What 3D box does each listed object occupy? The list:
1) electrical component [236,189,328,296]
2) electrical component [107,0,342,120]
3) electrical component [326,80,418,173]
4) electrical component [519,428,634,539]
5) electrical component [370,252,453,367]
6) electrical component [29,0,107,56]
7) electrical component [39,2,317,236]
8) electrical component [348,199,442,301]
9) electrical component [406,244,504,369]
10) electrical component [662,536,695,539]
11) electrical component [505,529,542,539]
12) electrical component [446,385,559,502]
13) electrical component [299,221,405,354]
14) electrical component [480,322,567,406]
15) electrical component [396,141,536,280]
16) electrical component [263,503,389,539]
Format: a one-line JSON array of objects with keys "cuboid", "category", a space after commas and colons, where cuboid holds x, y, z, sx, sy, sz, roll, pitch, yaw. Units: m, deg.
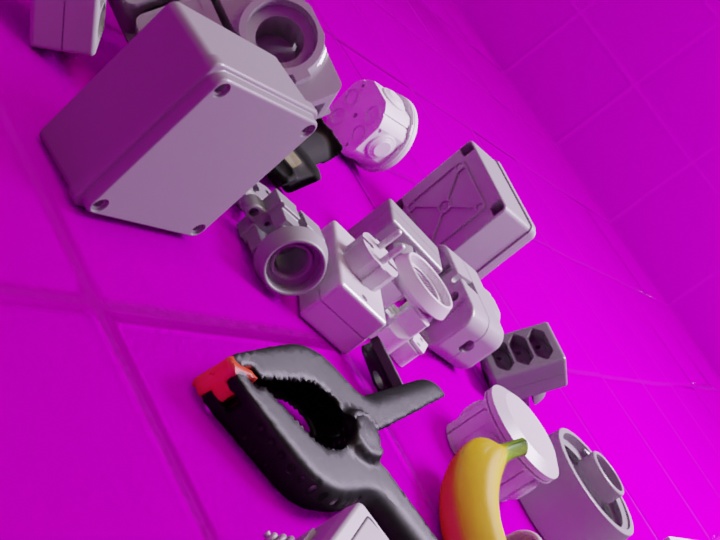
[{"cuboid": [-0.048, -0.015, 0.694, 0.066, 0.048, 0.055, 42, 13, -33], "category": "electrical component"}, {"cuboid": [-0.099, -0.174, 0.690, 0.186, 0.105, 0.060, 65, -16, 4], "category": "electrical component"}, {"cuboid": [0.011, -0.138, 1.028, 0.051, 0.080, 0.080, 25, 32, -46], "category": "electrical component"}, {"cuboid": [0.175, 0.177, 0.861, 0.108, 0.060, 0.108, 46, 18, -20], "category": "electrical component"}, {"cuboid": [0.031, 0.024, 0.799, 0.078, 0.057, 0.058, 52, 17, -2], "category": "electrical component"}, {"cuboid": [-0.186, -0.176, 0.621, 0.076, 0.083, 0.047, 7, 31, -10], "category": "electrical component"}, {"cuboid": [-0.096, -0.077, 0.586, 0.056, 0.109, 0.109, 56, 17, 20], "category": "electrical component"}, {"cuboid": [0.029, -0.007, 0.870, 0.066, 0.047, 0.076, 45, 19, -24], "category": "electrical component"}, {"cuboid": [0.080, 0.033, 0.911, 0.059, 0.054, 0.095, 37, 24, -41], "category": "electrical component"}, {"cuboid": [0.214, 0.244, 0.757, 0.186, 0.105, 0.060, 25, 32, -56], "category": "electrical component"}, {"cuboid": [0.112, 0.198, 0.698, 0.046, 0.040, 0.040, 51, 16, -27], "category": "electrical component"}, {"cuboid": [0.106, 0.130, 0.795, 0.080, 0.051, 0.080, 46, 18, -20], "category": "electrical component"}, {"cuboid": [0.000, 0.000, 0.734, 0.047, 0.076, 0.083, 44, 19, -27], "category": "electrical component"}, {"cuboid": [0.145, 0.095, 0.953, 0.047, 0.066, 0.076, -109, -176, -46], "category": "electrical component"}, {"cuboid": [0.096, -0.047, 1.019, 0.056, 0.109, 0.108, 34, 25, -39], "category": "electrical component"}, {"cuboid": [-0.005, 0.146, 0.460, 0.096, 0.061, 0.062, 53, 17, 2], "category": "electrical component"}]
